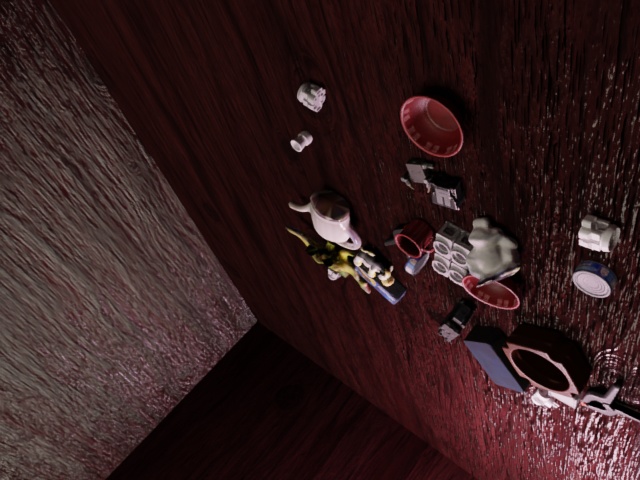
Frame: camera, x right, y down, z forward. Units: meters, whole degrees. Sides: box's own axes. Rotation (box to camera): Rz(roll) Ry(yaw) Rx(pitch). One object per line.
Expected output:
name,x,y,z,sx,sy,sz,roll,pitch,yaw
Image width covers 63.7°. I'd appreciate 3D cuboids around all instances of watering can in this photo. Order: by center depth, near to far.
watering can,0.006,-0.091,1.814,0.351,0.105,0.219,35,155,24

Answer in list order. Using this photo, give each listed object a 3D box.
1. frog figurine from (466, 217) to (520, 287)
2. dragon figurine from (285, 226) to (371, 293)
frog figurine,0.426,0.024,1.301,0.135,0.123,0.162,-37,65,45
dragon figurine,0.044,0.083,2.070,0.415,0.123,0.238,33,163,31
